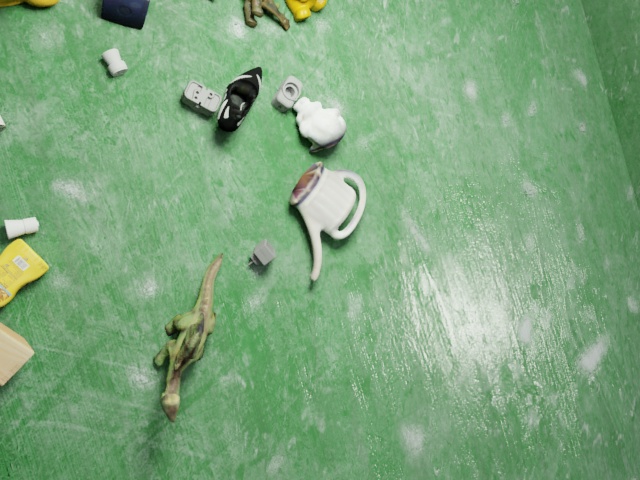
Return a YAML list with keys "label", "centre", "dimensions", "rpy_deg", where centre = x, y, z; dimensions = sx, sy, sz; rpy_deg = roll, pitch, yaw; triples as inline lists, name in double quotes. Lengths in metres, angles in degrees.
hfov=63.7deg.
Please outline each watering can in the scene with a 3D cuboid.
- label: "watering can"
  centre: [0.005, -0.075, 1.488]
  dimensions: [0.222, 0.103, 0.353]
  rpy_deg: [38, 68, -18]

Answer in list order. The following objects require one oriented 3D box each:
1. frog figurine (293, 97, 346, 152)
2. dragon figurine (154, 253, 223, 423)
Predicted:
- label: "frog figurine"
  centre: [-0.001, -0.351, 1.514]
  dimensions: [0.138, 0.124, 0.157]
  rpy_deg: [-28, 110, -7]
- label: "dragon figurine"
  centre: [-0.296, 0.217, 1.232]
  dimensions: [0.121, 0.241, 0.414]
  rpy_deg: [21, 77, -19]
